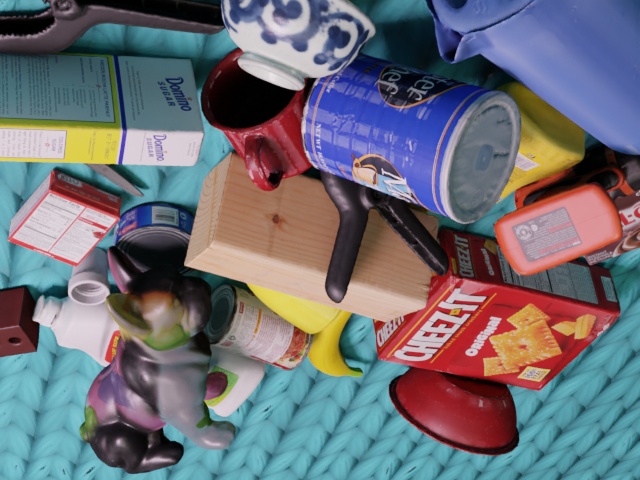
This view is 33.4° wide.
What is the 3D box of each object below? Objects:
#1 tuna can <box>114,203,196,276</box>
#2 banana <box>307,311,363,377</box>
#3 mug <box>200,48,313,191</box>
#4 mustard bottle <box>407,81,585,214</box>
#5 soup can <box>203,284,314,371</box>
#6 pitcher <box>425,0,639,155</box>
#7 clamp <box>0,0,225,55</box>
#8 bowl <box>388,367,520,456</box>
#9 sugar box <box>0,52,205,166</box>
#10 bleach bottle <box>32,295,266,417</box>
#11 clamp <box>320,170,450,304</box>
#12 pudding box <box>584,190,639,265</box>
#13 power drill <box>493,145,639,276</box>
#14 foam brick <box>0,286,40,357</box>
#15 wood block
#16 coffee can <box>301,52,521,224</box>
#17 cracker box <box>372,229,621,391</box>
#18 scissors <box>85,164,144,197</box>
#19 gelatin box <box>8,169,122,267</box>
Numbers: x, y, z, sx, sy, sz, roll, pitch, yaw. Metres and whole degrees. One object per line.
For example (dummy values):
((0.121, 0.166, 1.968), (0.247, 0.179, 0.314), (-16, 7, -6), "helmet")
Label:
((-0.158, 0.003, 1.037), (0.086, 0.034, 0.086), (-4, 141, -4), "tuna can")
((0.018, 0.096, 1.178), (0.069, 0.037, 0.198), (-17, 144, -16), "banana")
((-0.041, -0.094, 0.877), (0.093, 0.117, 0.081), (-8, 147, 18), "mug")
((0.136, -0.068, 0.956), (0.096, 0.058, 0.192), (26, 145, -28), "mustard bottle")
((-0.067, 0.093, 1.133), (0.102, 0.068, 0.069), (22, 132, -30), "soup can")
((0.208, -0.171, 0.821), (0.149, 0.145, 0.242), (-21, 144, 37), "pitcher")
((-0.182, -0.184, 0.805), (0.210, 0.036, 0.164), (-21, 139, 19), "clamp")
((0.163, 0.177, 1.222), (0.162, 0.162, 0.055), (12, 112, -22), "bowl")
((-0.185, -0.105, 0.845), (0.176, 0.093, 0.048), (3, 138, -19), "sugar box")
((-0.188, 0.114, 1.146), (0.250, 0.068, 0.103), (21, 129, -27), "bleach bottle")
((0.054, -0.034, 0.937), (0.120, 0.171, 0.039), (-3, 178, -29), "clamp")
((0.303, -0.029, 1.062), (0.114, 0.039, 0.090), (-24, 137, 19), "pudding box")
((0.241, -0.040, 0.938), (0.185, 0.187, 0.057), (-26, 95, 31), "power drill")
((-0.333, 0.087, 1.099), (0.078, 0.051, 0.053), (-10, 141, 3), "foam brick")
((-0.006, 0.001, 0.977), (0.205, 0.091, 0.090), (17, 161, -18), "wood block")
((0.071, -0.083, 0.836), (0.140, 0.102, 0.102), (23, 155, 34), "coffee can")
((0.188, 0.082, 1.154), (0.213, 0.072, 0.164), (13, 137, -22), "cracker box")
((-0.245, -0.082, 0.933), (0.096, 0.016, 0.201), (-21, 138, 12), "scissors")
((-0.239, -0.020, 1.001), (0.073, 0.030, 0.089), (24, 132, -30), "gelatin box")
